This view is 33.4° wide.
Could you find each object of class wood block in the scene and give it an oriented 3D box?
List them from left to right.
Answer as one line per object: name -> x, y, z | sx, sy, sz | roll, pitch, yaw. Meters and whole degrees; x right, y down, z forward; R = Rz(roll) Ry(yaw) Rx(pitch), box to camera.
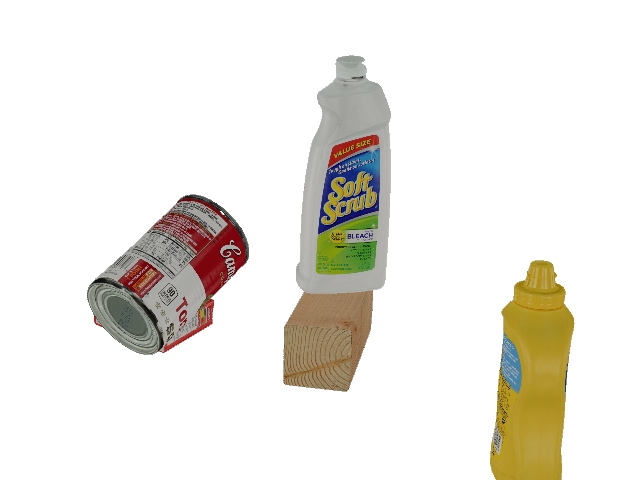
wood block -> 0.014, 0.122, 1.487 | 0.091, 0.090, 0.206 | 5, 19, 9

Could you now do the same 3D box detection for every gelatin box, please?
gelatin box -> -0.157, 0.066, 1.002 | 0.089, 0.030, 0.073 | 18, 27, 28

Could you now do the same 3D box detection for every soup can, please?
soup can -> -0.107, 0.023, 0.757 | 0.069, 0.068, 0.102 | 0, 37, 43

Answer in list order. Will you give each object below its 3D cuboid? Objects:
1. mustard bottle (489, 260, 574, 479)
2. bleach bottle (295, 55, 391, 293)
mustard bottle -> 0.176, 0.110, 0.886 | 0.058, 0.192, 0.096 | 1, 17, 1
bleach bottle -> 0.023, -0.069, 1.130 | 0.102, 0.251, 0.068 | -3, 24, -4
